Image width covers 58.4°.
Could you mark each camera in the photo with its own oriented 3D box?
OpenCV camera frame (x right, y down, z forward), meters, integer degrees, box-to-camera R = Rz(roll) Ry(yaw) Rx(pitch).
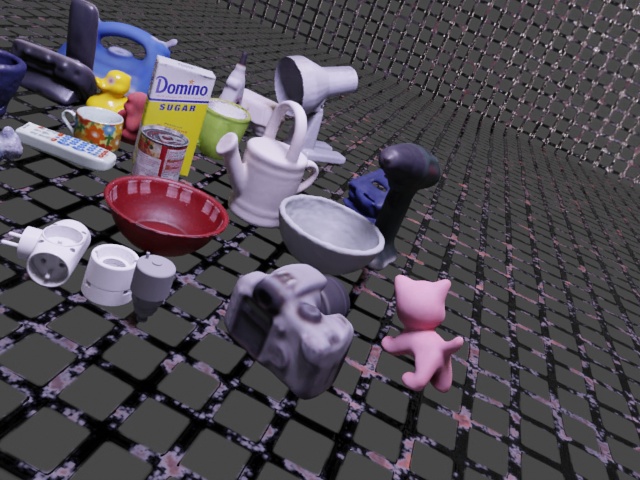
[{"bbox_3d":[-0.012,0.083,0.648,0.142,0.101,0.137,37,28,28],"label":"camera"}]

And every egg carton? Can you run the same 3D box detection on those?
[{"bbox_3d":[-0.160,-0.297,1.321,0.150,0.069,0.107,27,25,9],"label":"egg carton"}]

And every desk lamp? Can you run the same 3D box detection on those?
[{"bbox_3d":[-0.013,-0.287,1.252,0.204,0.213,0.117,0,33,-40],"label":"desk lamp"}]

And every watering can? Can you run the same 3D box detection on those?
[{"bbox_3d":[-0.076,-0.123,0.896,0.100,0.194,0.173,36,28,27],"label":"watering can"}]

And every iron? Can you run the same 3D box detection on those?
[{"bbox_3d":[-0.427,-0.394,1.205,0.258,0.141,0.118,19,25,-8],"label":"iron"}]

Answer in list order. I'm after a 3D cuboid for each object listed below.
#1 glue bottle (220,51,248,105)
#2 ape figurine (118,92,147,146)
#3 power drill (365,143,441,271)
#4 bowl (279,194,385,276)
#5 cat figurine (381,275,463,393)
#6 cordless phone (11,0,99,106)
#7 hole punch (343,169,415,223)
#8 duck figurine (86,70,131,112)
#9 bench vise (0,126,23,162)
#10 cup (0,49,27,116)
[{"bbox_3d":[-0.183,-0.314,1.212,0.037,0.173,0.078,23,25,0],"label":"glue bottle"},{"bbox_3d":[-0.320,-0.213,0.991,0.076,0.092,0.077,15,26,-17],"label":"ape figurine"},{"bbox_3d":[0.118,-0.060,0.916,0.075,0.208,0.230,31,26,18],"label":"power drill"},{"bbox_3d":[0.008,0.003,0.856,0.167,0.075,0.167,19,25,-9],"label":"bowl"},{"bbox_3d":[0.131,0.104,0.707,0.067,0.118,0.127,7,29,-30],"label":"cat figurine"},{"bbox_3d":[-0.471,-0.354,1.035,0.147,0.185,0.094,19,25,-7],"label":"cordless phone"},{"bbox_3d":[0.114,-0.086,1.104,0.101,0.091,0.108,0,33,-40],"label":"hole punch"},{"bbox_3d":[-0.376,-0.272,1.070,0.105,0.086,0.077,4,30,-34],"label":"duck figurine"},{"bbox_3d":[-0.436,-0.146,0.607,0.208,0.220,0.121,-5,37,-46],"label":"bench vise"},{"bbox_3d":[-0.504,-0.233,0.874,0.092,0.095,0.117,7,29,-30],"label":"cup"}]
